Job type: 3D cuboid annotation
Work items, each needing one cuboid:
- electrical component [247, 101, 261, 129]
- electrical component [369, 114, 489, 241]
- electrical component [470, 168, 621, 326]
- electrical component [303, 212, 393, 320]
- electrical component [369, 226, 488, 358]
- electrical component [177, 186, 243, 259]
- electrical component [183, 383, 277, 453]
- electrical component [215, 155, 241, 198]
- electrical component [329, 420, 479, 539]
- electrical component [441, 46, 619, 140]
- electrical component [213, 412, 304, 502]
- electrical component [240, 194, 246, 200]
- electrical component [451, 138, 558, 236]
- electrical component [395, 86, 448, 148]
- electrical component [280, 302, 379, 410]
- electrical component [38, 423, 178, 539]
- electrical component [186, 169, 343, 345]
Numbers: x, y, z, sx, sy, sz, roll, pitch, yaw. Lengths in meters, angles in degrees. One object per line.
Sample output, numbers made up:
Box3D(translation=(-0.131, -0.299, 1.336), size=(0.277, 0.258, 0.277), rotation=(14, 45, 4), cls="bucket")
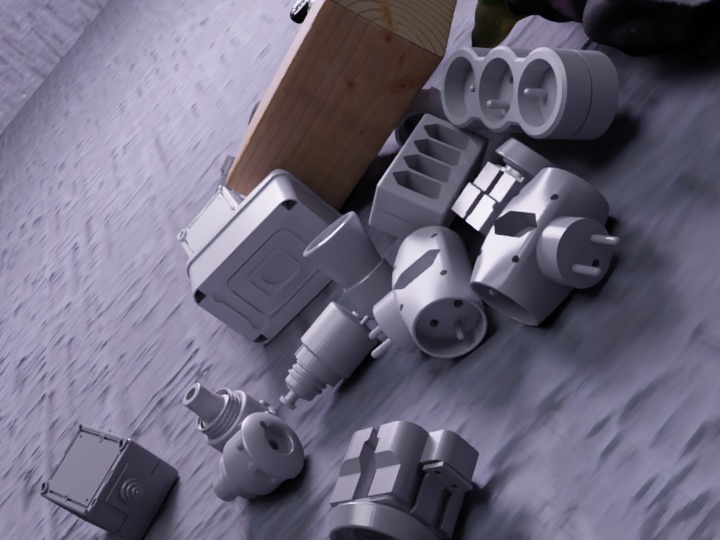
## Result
Box3D(translation=(-0.054, -0.117, 0.939), size=(0.043, 0.081, 0.043), rotation=(15, -90, -84), cls="electrical component")
Box3D(translation=(0.042, -0.045, 0.710), size=(0.075, 0.047, 0.083), rotation=(103, -165, -48), cls="electrical component")
Box3D(translation=(0.107, -0.011, 0.573), size=(0.077, 0.043, 0.079), rotation=(-57, 27, -11), cls="electrical component")
Box3D(translation=(0.000, 0.000, 0.704), size=(0.044, 0.065, 0.044), rotation=(-40, 10, 8), cls="electrical component")
Box3D(translation=(0.035, 0.023, 0.644), size=(0.079, 0.043, 0.077), rotation=(-41, 28, 20), cls="electrical component")
Box3D(translation=(-0.102, -0.016, 0.900), size=(0.061, 0.061, 0.096), rotation=(-49, 34, 5), cls="electrical component")
Box3D(translation=(-0.090, 0.099, 0.724), size=(0.048, 0.062, 0.048), rotation=(-38, 29, 25), cls="electrical component")
Box3D(translation=(-0.105, -0.067, 0.971), size=(0.048, 0.066, 0.055), rotation=(32, 101, 32), cls="electrical component")
Box3D(translation=(0.018, 0.116, 0.536), size=(0.078, 0.058, 0.057), rotation=(-22, 35, 44), cls="electrical component")
Box3D(translation=(0.116, -0.110, 0.668), size=(0.138, 0.074, 0.052), rotation=(-156, 67, -62), cls="electrical component")
Box3D(translation=(-0.069, 0.124, 0.681), size=(0.062, 0.048, 0.048), rotation=(-45, 26, 29), cls="electrical component")
Box3D(translation=(-0.067, -0.069, 0.920), size=(0.055, 0.047, 0.055), rotation=(-38, 29, 25), cls="electrical component")
Box3D(translation=(0.091, -0.044, 0.640), size=(0.055, 0.048, 0.066), rotation=(-56, 26, 8), cls="electrical component")
Box3D(translation=(0.048, -0.112, 0.804), size=(0.040, 0.040, 0.046), rotation=(-36, 25, 29), cls="electrical component")
Box3D(translation=(-0.023, 0.057, 0.695), size=(0.078, 0.040, 0.040), rotation=(-50, 26, 1), cls="electrical component")
Box3D(translation=(-0.181, 0.161, 0.800), size=(0.096, 0.061, 0.061), rotation=(3, 58, 50), cls="electrical component")
Box3D(translation=(-0.068, -0.011, 0.814), size=(0.113, 0.078, 0.057), rotation=(-45, 30, 13), cls="electrical component")
